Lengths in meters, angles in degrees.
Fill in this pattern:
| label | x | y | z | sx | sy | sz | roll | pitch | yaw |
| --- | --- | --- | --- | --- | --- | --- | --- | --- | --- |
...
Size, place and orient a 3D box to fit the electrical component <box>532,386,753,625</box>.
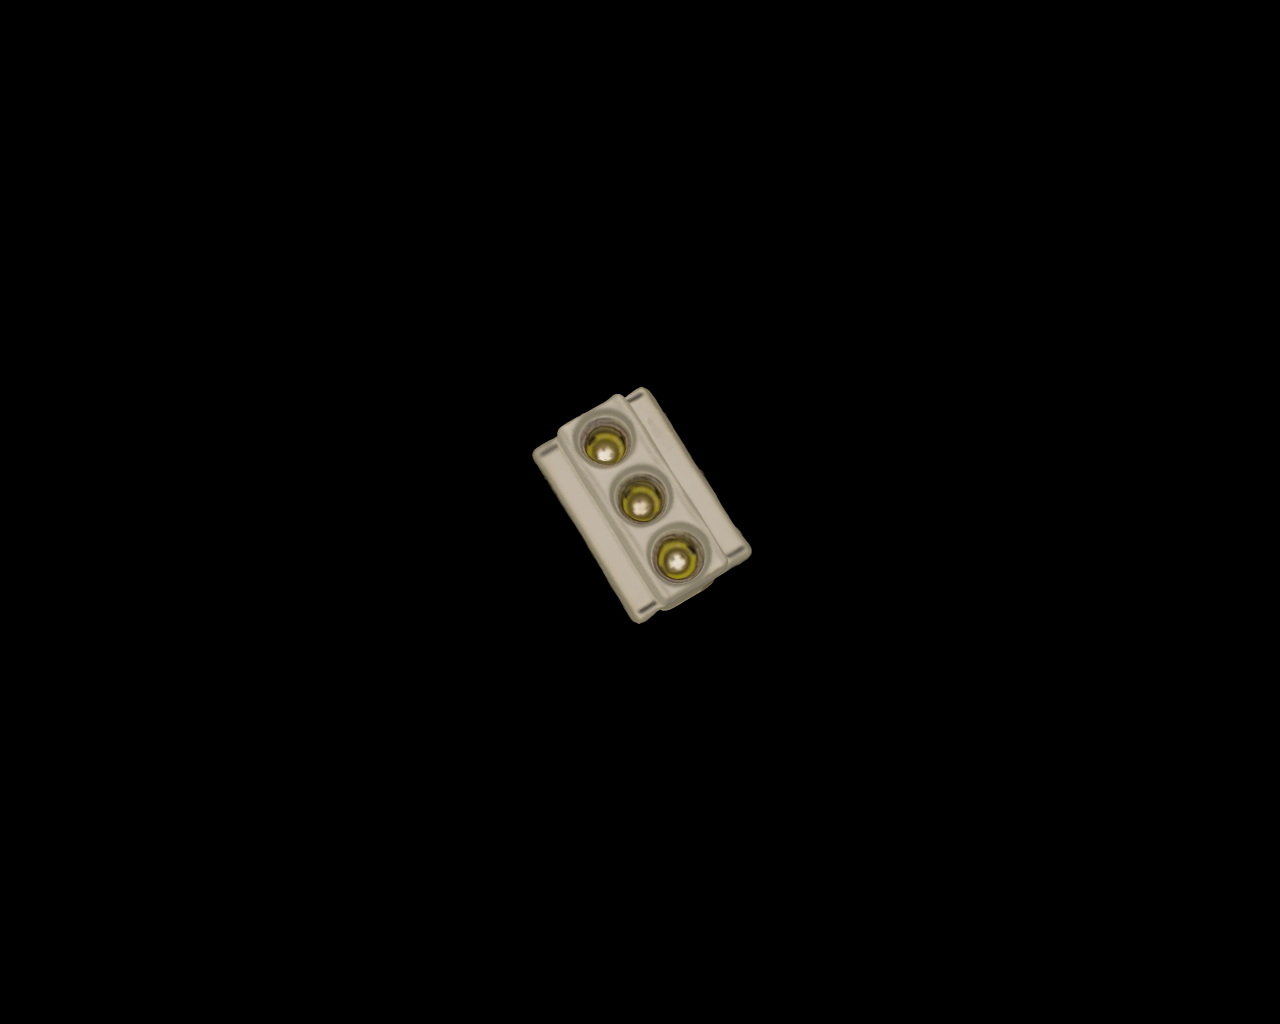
| label | x | y | z | sx | sy | sz | roll | pitch | yaw |
| --- | --- | --- | --- | --- | --- | --- | --- | --- | --- |
| electrical component | 0.001 | -0.003 | 0.650 | 0.079 | 0.121 | 0.063 | -31 | -11 | -7 |
